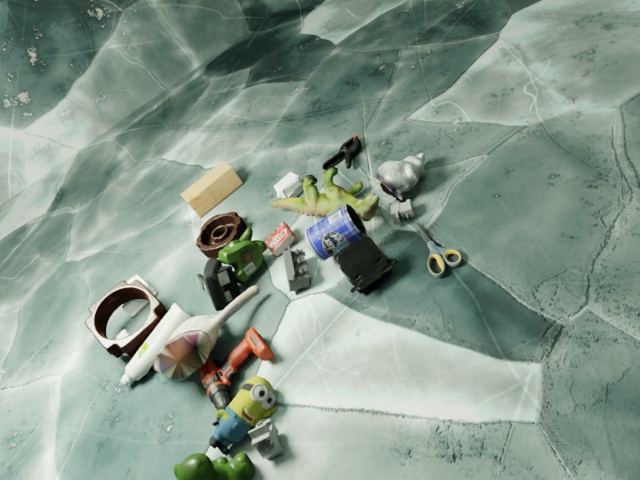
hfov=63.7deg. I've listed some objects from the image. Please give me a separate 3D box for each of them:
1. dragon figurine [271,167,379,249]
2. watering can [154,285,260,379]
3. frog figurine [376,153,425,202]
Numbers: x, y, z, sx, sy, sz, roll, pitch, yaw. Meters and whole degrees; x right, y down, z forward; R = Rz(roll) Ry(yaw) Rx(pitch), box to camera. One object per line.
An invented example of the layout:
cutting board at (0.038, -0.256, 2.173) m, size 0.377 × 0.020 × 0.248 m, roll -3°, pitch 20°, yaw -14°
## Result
dragon figurine at (0.005, -0.078, 1.554) m, size 0.407 × 0.120 × 0.249 m, roll -19°, pitch 48°, yaw 30°
watering can at (-0.309, 0.246, 1.369) m, size 0.347 × 0.103 × 0.226 m, roll -38°, pitch 8°, yaw 1°
frog figurine at (0.247, -0.203, 1.505) m, size 0.160 × 0.121 × 0.138 m, roll -49°, pitch 21°, yaw -3°
